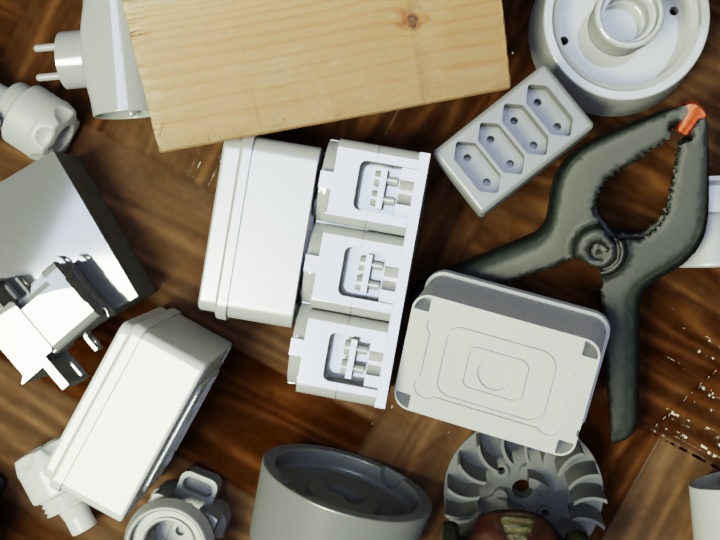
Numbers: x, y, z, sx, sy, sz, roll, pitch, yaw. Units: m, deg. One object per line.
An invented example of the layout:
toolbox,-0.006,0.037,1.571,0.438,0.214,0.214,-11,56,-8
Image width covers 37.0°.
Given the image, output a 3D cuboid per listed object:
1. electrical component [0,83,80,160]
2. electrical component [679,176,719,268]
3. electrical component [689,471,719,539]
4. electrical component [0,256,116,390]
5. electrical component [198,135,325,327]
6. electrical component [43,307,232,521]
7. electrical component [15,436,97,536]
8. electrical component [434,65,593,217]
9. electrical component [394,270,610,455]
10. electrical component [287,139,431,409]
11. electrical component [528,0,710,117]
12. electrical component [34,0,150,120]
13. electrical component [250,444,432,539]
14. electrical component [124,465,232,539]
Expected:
electrical component,-0.217,-0.101,0.696,0.062,0.043,0.043,33,94,4
electrical component,0.218,-0.030,0.667,0.045,0.045,0.055,-2,91,4
electrical component,0.249,0.149,0.648,0.099,0.099,0.064,-10,85,4
electrical component,-0.187,0.029,0.647,0.064,0.042,0.081,-41,90,2
electrical component,-0.060,-0.025,0.670,0.057,0.078,0.113,10,92,1
electrical component,-0.133,0.084,0.664,0.056,0.108,0.108,29,94,0
electrical component,-0.194,0.142,0.703,0.043,0.043,0.062,-27,91,4
electrical component,0.092,-0.075,0.659,0.083,0.076,0.047,-38,86,4
electrical component,0.085,0.052,0.641,0.113,0.057,0.078,16,111,13
electrical component,0.000,0.000,0.661,0.062,0.089,0.150,10,93,4
electrical component,0.160,-0.151,0.659,0.108,0.060,0.108,0,92,4
electrical component,-0.170,-0.136,0.691,0.079,0.044,0.077,-4,92,4
electrical component,-0.016,0.157,0.661,0.108,0.108,0.060,17,99,3
electrical component,-0.118,0.171,0.691,0.058,0.057,0.078,22,93,3
